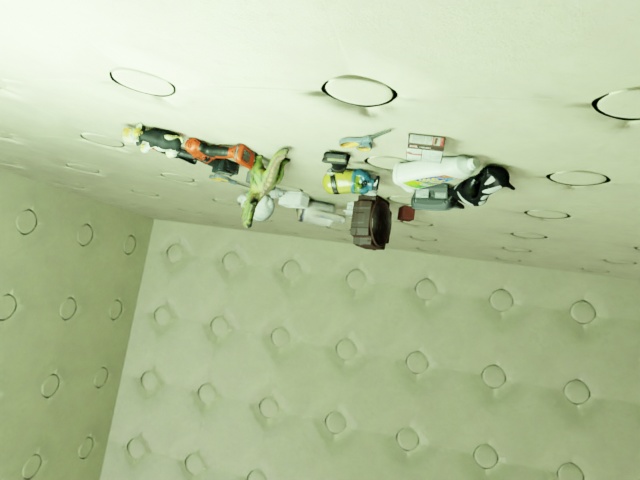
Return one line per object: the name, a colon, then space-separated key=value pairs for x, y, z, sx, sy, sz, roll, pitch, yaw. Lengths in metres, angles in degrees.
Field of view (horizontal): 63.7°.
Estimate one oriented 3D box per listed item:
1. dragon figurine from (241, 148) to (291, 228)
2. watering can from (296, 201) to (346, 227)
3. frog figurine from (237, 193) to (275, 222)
dragon figurine: x=-0.187 y=-0.151 z=1.640 sx=0.122 sy=0.244 sz=0.409 roll=16 pitch=174 yaw=-15
watering can: x=0.007 y=-0.112 z=2.232 sx=0.224 sy=0.104 sz=0.348 roll=10 pitch=-176 yaw=-3
frog figurine: x=-0.287 y=-0.157 z=2.311 sx=0.136 sy=0.125 sz=0.157 roll=-30 pitch=145 yaw=22
